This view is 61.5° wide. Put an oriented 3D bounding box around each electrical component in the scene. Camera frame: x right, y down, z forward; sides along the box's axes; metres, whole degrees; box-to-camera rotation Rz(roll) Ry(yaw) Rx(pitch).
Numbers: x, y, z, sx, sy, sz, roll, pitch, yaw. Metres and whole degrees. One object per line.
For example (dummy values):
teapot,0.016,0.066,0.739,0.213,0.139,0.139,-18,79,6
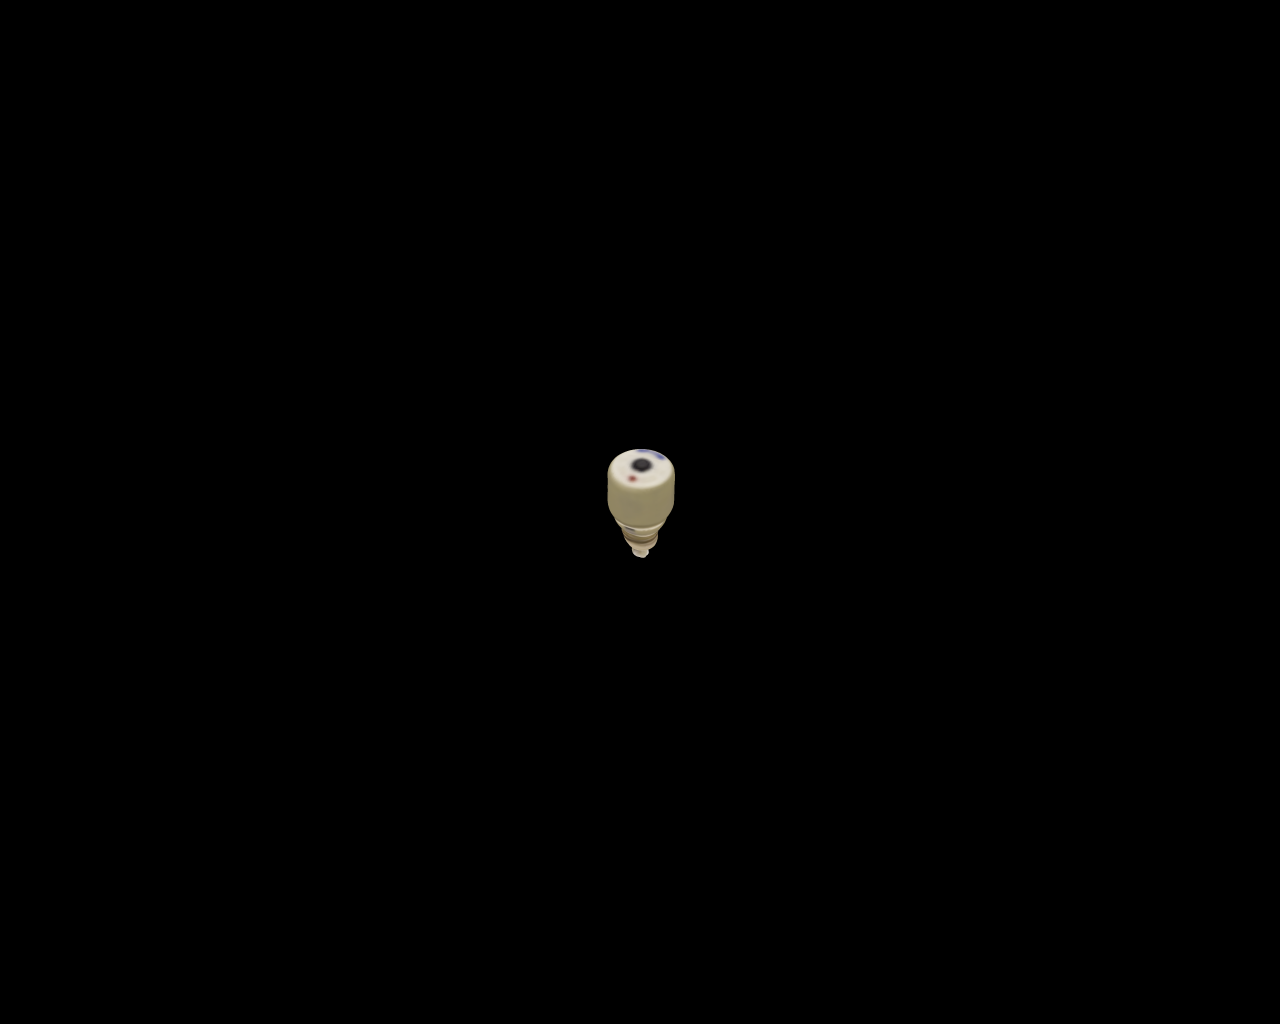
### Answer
electrical component,0.001,-0.003,0.650,0.040,0.078,0.040,0,43,0
